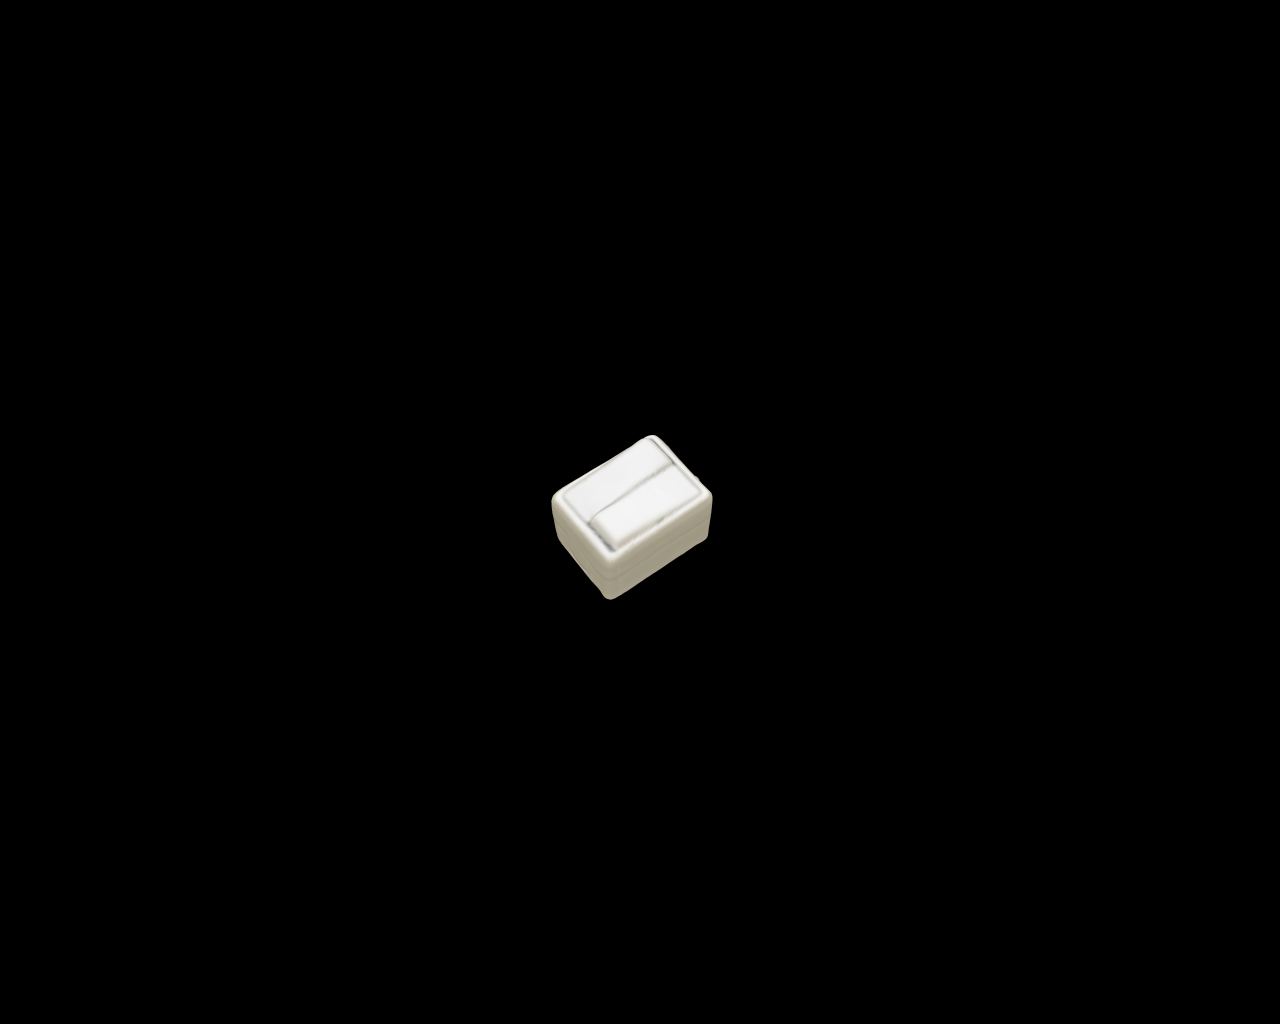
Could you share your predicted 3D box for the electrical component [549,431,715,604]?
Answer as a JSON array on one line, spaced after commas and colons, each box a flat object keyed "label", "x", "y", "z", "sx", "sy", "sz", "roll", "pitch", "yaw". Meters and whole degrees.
[{"label": "electrical component", "x": 0.001, "y": -0.003, "z": 0.650, "sx": 0.096, "sy": 0.062, "sz": 0.061, "roll": -32, "pitch": -26, "yaw": -18}]
